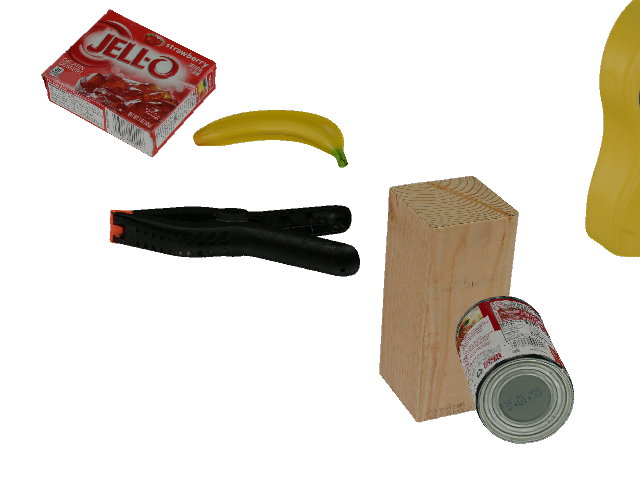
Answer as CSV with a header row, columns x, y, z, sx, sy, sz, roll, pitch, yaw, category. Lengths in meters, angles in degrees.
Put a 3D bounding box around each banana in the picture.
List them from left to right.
x,y,z,sx,sy,sz,roll,pitch,yaw,category
-0.053,-0.130,1.280,0.198,0.037,0.069,8,39,18,banana

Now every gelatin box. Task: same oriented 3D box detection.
x,y,z,sx,sy,sz,roll,pitch,yaw,category
-0.125,-0.105,0.702,0.089,0.073,0.030,29,-31,14,gelatin box

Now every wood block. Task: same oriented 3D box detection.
x,y,z,sx,sy,sz,roll,pitch,yaw,category
0.117,0.055,1.003,0.090,0.206,0.091,-9,29,-19,wood block

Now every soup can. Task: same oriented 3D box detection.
x,y,z,sx,sy,sz,roll,pitch,yaw,category
0.136,0.089,0.756,0.068,0.068,0.102,0,20,-1,soup can

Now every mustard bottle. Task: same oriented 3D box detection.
x,y,z,sx,sy,sz,roll,pitch,yaw,category
0.208,-0.088,0.621,0.096,0.192,0.058,-12,29,-16,mustard bottle

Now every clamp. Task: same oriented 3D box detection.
x,y,z,sx,sy,sz,roll,pitch,yaw,category
-0.066,-0.004,0.869,0.210,0.036,0.164,1,13,-8,clamp
